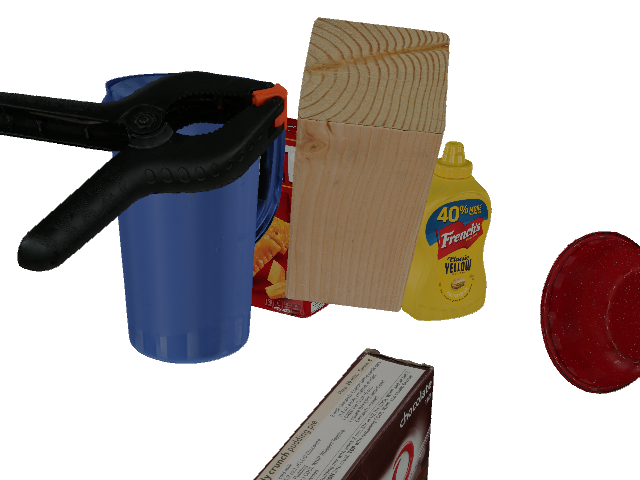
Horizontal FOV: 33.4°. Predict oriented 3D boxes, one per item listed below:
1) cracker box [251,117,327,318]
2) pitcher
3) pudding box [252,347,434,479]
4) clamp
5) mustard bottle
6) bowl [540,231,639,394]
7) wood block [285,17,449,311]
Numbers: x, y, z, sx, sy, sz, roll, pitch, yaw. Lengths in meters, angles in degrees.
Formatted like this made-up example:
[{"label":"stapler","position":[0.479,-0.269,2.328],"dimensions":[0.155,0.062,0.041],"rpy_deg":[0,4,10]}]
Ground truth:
[{"label":"cracker box","position":[-0.069,-0.032,1.215],"dimensions":[0.164,0.214,0.072],"rpy_deg":[13,21,26]},{"label":"pitcher","position":[-0.107,-0.024,0.933],"dimensions":[0.149,0.243,0.145],"rpy_deg":[1,17,0]},{"label":"pudding box","position":[0.010,0.113,0.455],"dimensions":[0.039,0.090,0.113],"rpy_deg":[15,34,23]},{"label":"clamp","position":[-0.104,-0.058,0.582],"dimensions":[0.171,0.120,0.039],"rpy_deg":[-24,-27,-23]},{"label":"mustard bottle","position":[0.138,-0.012,1.149],"dimensions":[0.096,0.192,0.058],"rpy_deg":[-8,22,-24]},{"label":"bowl","position":[0.293,0.071,1.035],"dimensions":[0.161,0.162,0.055],"rpy_deg":[0,0,-28]},{"label":"wood block","position":[0.028,-0.045,0.745],"dimensions":[0.091,0.090,0.206],"rpy_deg":[7,-35,1]}]
